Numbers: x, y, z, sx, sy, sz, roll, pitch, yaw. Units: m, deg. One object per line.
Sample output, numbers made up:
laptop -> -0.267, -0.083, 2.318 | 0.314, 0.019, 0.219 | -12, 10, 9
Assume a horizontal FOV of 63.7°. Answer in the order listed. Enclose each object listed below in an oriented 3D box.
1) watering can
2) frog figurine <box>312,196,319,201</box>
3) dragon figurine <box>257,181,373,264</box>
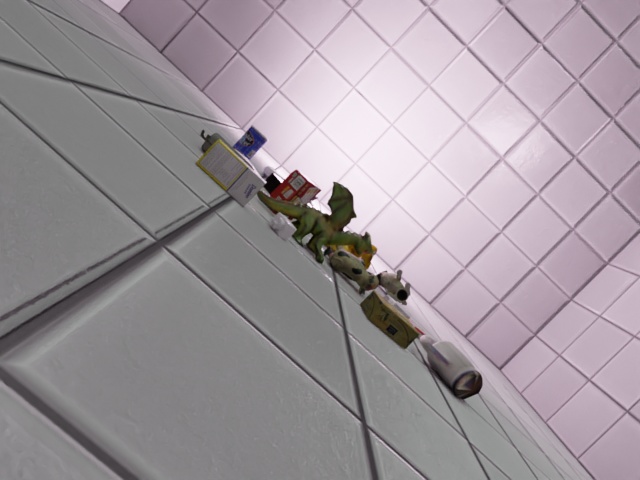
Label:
watering can -> 0.440, 0.412, 1.675 | 0.343, 0.103, 0.228 | 35, 11, -47
frog figurine -> -0.099, -0.240, 2.413 | 0.124, 0.135, 0.160 | -22, 84, -54
dragon figurine -> 0.005, -0.084, 1.662 | 0.411, 0.241, 0.123 | 46, 10, 3
